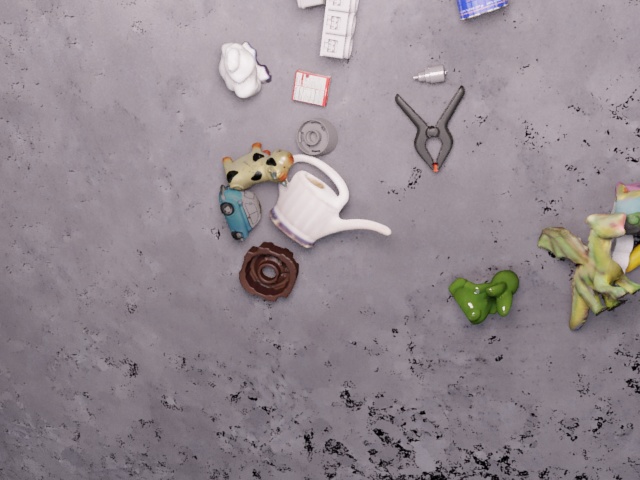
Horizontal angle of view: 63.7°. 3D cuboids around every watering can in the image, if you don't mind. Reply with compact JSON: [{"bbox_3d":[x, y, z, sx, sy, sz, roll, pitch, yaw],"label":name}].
[{"bbox_3d":[0.004,-0.068,1.356,0.350,0.105,0.221,44,114,14],"label":"watering can"}]

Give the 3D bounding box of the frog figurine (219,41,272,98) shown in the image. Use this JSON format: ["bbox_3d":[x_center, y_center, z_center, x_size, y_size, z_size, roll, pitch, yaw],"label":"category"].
[{"bbox_3d":[-0.200,-0.412,1.253,0.122,0.162,0.135,-9,110,18],"label":"frog figurine"}]

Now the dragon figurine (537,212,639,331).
[{"bbox_3d":[0.632,0.067,1.256,0.246,0.123,0.401,58,160,23],"label":"dragon figurine"}]
